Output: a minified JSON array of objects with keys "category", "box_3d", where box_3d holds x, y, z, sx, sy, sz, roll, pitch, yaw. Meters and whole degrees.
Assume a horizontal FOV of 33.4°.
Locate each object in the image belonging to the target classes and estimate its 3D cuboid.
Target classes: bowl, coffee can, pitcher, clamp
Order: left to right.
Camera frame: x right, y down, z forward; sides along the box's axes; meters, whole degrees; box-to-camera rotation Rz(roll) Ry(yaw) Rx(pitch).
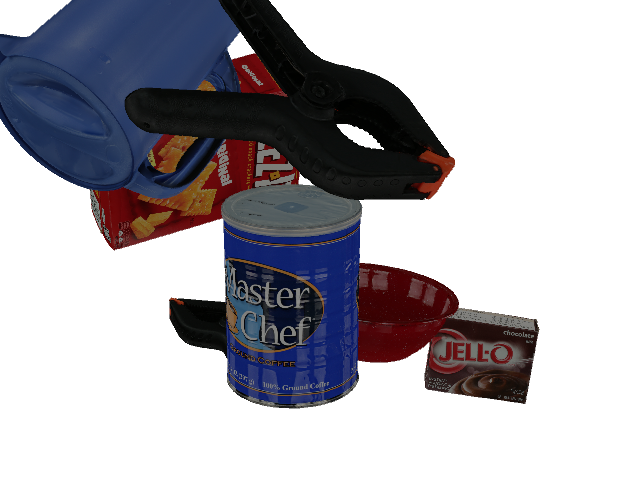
[{"category":"pitcher","box_3d":[-0.139,-0.158,0.881,0.145,0.149,0.242,14,51,27]},{"category":"clamp","box_3d":[-0.105,0.113,1.263,0.210,0.036,0.164,14,23,26]},{"category":"clamp","box_3d":[-0.015,-0.066,0.566,0.171,0.120,0.039,34,-28,7]},{"category":"coffee can","box_3d":[-0.021,0.039,0.799,0.103,0.140,0.103,0,20,0]},{"category":"bowl","box_3d":[0.045,0.071,0.997,0.162,0.055,0.162,6,17,-2]}]

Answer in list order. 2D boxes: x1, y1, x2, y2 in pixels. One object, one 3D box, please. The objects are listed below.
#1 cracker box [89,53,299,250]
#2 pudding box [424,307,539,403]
[{"category":"cracker box","box_3d":[-0.123,-0.089,1.069,0.213,0.072,0.164,-17,-36,-21]},{"category":"pudding box","box_3d":[0.175,0.123,1.161,0.113,0.090,0.039,7,23,4]}]
